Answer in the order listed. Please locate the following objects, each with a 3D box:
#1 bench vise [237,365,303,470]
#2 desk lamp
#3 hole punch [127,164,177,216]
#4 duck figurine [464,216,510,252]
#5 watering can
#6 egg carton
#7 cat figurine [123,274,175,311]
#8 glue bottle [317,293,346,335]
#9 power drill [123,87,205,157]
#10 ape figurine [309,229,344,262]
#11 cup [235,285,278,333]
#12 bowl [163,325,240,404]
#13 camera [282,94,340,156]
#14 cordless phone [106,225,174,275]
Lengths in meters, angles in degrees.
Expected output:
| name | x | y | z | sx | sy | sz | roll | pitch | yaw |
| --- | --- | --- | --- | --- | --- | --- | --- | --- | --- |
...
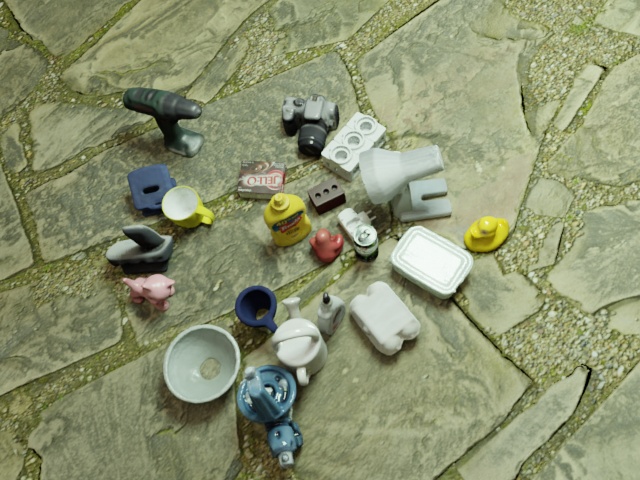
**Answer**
| name | x | y | z | sx | sy | sz | roll | pitch | yaw |
| --- | --- | --- | --- | --- | --- | --- | --- | --- | --- |
| bench vise | -0.087 | 0.324 | 1.108 | 0.121 | 0.220 | 0.207 | -36 | 67 | -9 |
| desk lamp | 0.192 | -0.132 | 1.273 | 0.203 | 0.214 | 0.118 | -8 | 66 | 4 |
| hole punch | -0.407 | -0.122 | 1.409 | 0.108 | 0.091 | 0.101 | -15 | 66 | 0 |
| duck figurine | 0.374 | -0.024 | 1.275 | 0.104 | 0.086 | 0.077 | -23 | 66 | -3 |
| watering can | -0.048 | 0.205 | 1.168 | 0.101 | 0.194 | 0.172 | -31 | 67 | -6 |
| egg carton | 0.137 | 0.168 | 1.230 | 0.107 | 0.069 | 0.150 | -37 | 68 | -9 |
| cat figurine | -0.383 | 0.109 | 1.292 | 0.127 | 0.118 | 0.067 | 13 | 69 | 12 |
| glue bottle | 0.019 | 0.144 | 1.198 | 0.037 | 0.173 | 0.078 | 22 | 71 | 16 |
| power drill | -0.364 | -0.296 | 1.414 | 0.229 | 0.208 | 0.076 | 20 | 71 | 15 |
| ape figurine | 0.012 | 0.005 | 1.303 | 0.077 | 0.092 | 0.076 | 11 | 69 | 12 |
| cup | -0.123 | 0.164 | 1.249 | 0.092 | 0.095 | 0.117 | -39 | 68 | -10 |
| bowl | -0.244 | 0.270 | 1.229 | 0.167 | 0.075 | 0.167 | -2 | 67 | 6 |
| camera | -0.031 | -0.287 | 1.429 | 0.143 | 0.101 | 0.137 | 6 | 68 | 10 |
| cordless phone | -0.427 | 0.005 | 1.305 | 0.147 | 0.185 | 0.094 | -9 | 66 | 3 |
